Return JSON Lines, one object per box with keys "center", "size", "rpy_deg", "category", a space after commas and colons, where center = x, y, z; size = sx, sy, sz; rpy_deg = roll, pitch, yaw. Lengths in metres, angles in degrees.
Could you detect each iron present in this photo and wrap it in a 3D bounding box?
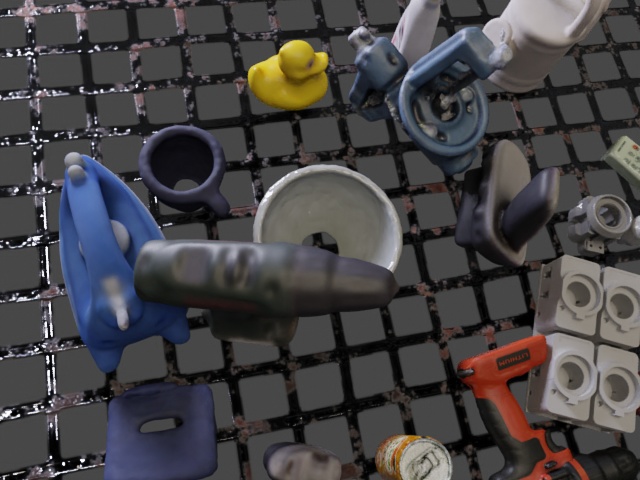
{"center": [-0.225, -0.003, 0.592], "size": [0.119, 0.141, 0.258], "rpy_deg": [-21, 77, -14], "category": "iron"}

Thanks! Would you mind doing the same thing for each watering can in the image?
{"center": [0.282, -0.277, 0.730], "size": [0.101, 0.194, 0.173], "rpy_deg": [39, 71, 5], "category": "watering can"}

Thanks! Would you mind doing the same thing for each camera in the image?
{"center": [-0.058, 0.265, 0.553], "size": [0.137, 0.100, 0.143], "rpy_deg": [14, 71, -4], "category": "camera"}

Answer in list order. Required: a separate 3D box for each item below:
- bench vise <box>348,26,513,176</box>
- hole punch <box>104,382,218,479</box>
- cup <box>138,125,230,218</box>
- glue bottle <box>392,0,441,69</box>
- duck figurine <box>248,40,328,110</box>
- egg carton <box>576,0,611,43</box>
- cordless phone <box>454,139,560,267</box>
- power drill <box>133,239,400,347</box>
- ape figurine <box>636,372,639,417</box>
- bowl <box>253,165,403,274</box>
{"center": [0.117, -0.179, 0.659], "size": [0.207, 0.219, 0.121], "rpy_deg": [25, 70, 0], "category": "bench vise"}
{"center": [-0.157, 0.192, 0.566], "size": [0.109, 0.091, 0.101], "rpy_deg": [-6, 73, -11], "category": "hole punch"}
{"center": [-0.142, -0.060, 0.648], "size": [0.092, 0.095, 0.117], "rpy_deg": [-42, 82, -18], "category": "cup"}
{"center": [0.123, -0.269, 0.714], "size": [0.037, 0.173, 0.078], "rpy_deg": [3, 72, -7], "category": "glue bottle"}
{"center": [-0.037, -0.214, 0.718], "size": [0.104, 0.086, 0.077], "rpy_deg": [-4, 73, -10], "category": "duck figurine"}
{"center": [0.364, -0.354, 0.833], "size": [0.107, 0.069, 0.150], "rpy_deg": [35, 71, 4], "category": "egg carton"}
{"center": [0.233, -0.058, 0.657], "size": [0.094, 0.185, 0.147], "rpy_deg": [10, 71, -5], "category": "cordless phone"}
{"center": [-0.057, 0.052, 0.565], "size": [0.230, 0.208, 0.075], "rpy_deg": [6, 71, -6], "category": "power drill"}
{"center": [0.407, 0.177, 0.658], "size": [0.076, 0.092, 0.078], "rpy_deg": [32, 71, 3], "category": "ape figurine"}
{"center": [0.006, 0.002, 0.661], "size": [0.167, 0.074, 0.167], "rpy_deg": [3, 72, -8], "category": "bowl"}
